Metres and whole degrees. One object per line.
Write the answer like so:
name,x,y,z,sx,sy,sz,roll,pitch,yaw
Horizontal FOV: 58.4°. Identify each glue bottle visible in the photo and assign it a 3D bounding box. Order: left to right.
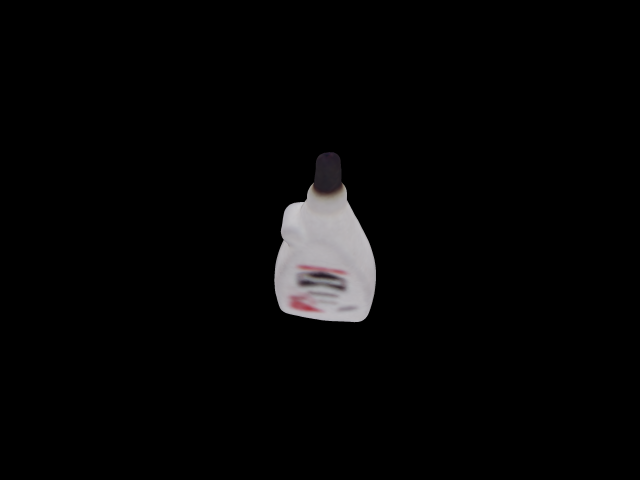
glue bottle,0.004,0.001,0.400,0.078,0.173,0.037,3,54,3
